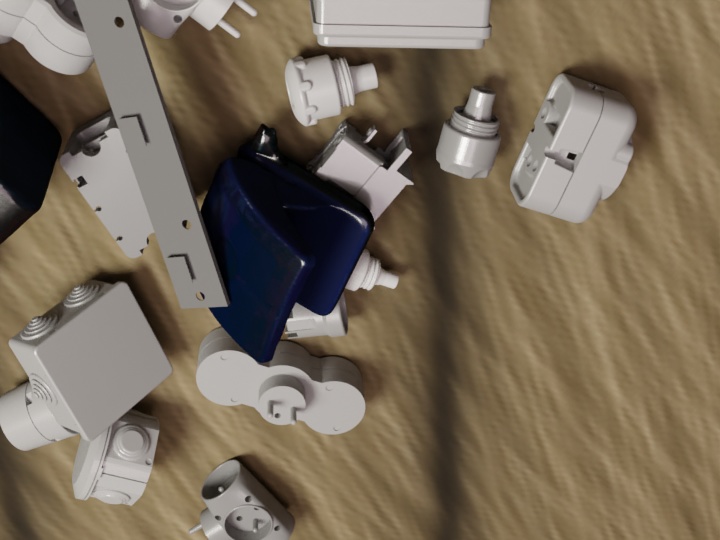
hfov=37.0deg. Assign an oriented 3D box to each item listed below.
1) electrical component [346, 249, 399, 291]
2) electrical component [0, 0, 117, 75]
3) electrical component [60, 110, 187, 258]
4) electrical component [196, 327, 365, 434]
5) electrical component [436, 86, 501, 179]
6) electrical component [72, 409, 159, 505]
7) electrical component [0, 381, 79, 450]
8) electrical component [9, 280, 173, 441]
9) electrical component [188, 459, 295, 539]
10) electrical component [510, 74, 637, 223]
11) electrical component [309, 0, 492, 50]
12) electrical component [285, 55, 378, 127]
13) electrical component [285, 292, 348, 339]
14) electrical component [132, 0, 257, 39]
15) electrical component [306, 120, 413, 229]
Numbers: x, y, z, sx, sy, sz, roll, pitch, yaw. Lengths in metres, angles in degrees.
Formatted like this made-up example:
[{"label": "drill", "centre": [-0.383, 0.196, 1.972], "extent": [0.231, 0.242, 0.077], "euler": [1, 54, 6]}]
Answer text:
[{"label": "electrical component", "centre": [0.000, 0.000, 0.824], "extent": [0.061, 0.035, 0.035], "euler": [18, 115, -16]}, {"label": "electrical component", "centre": [-0.236, -0.174, 0.703], "extent": [0.138, 0.052, 0.074], "euler": [33, 130, -20]}, {"label": "electrical component", "centre": [-0.164, -0.064, 0.764], "extent": [0.050, 0.055, 0.089], "euler": [-26, 117, 9]}, {"label": "electrical component", "centre": [-0.062, 0.096, 0.848], "extent": [0.138, 0.073, 0.052], "euler": [18, 115, -13]}, {"label": "electrical component", "centre": [0.081, -0.100, 0.771], "extent": [0.043, 0.043, 0.062], "euler": [10, 116, -9]}, {"label": "electrical component", "centre": [-0.197, 0.148, 0.863], "extent": [0.051, 0.080, 0.080], "euler": [18, 116, -19]}, {"label": "electrical component", "centre": [-0.253, 0.112, 0.854], "extent": [0.047, 0.055, 0.055], "euler": [-22, 118, 11]}, {"label": "electrical component", "centre": [-0.203, 0.065, 0.811], "extent": [0.100, 0.048, 0.099], "euler": [-42, 123, -33]}, {"label": "electrical component", "centre": [-0.110, 0.213, 0.923], "extent": [0.079, 0.044, 0.077], "euler": [-33, 115, 13]}, {"label": "electrical component", "centre": [0.157, -0.086, 0.778], "extent": [0.059, 0.053, 0.095], "euler": [16, 116, -13]}, {"label": "electrical component", "centre": [0.023, -0.181, 0.686], "extent": [0.109, 0.108, 0.056], "euler": [0, 115, -5]}, {"label": "electrical component", "centre": [-0.019, -0.129, 0.748], "extent": [0.062, 0.048, 0.048], "euler": [-13, 119, -5]}, {"label": "electrical component", "centre": [-0.035, 0.034, 0.837], "extent": [0.046, 0.040, 0.040], "euler": [-8, 119, 6]}, {"label": "electrical component", "centre": [-0.106, -0.185, 0.710], "extent": [0.079, 0.044, 0.077], "euler": [35, 110, -21]}, {"label": "electrical component", "centre": [-0.001, -0.071, 0.782], "extent": [0.064, 0.042, 0.081], "euler": [35, 110, -16]}]
